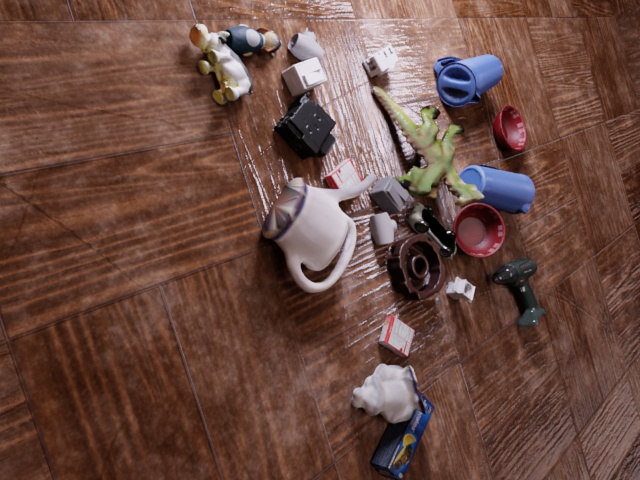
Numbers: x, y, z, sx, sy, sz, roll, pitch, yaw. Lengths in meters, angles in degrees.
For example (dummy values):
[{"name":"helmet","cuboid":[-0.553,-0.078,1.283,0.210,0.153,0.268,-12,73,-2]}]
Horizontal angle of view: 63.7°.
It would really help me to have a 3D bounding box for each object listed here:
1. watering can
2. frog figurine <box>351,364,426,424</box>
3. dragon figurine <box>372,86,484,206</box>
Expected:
[{"name":"watering can","cuboid":[0.003,-0.058,1.151,0.222,0.103,0.354,38,61,-27]},{"name":"frog figurine","cuboid":[0.150,0.365,1.207,0.159,0.124,0.136,-14,101,-4]},{"name":"dragon figurine","cuboid":[0.276,-0.227,1.393,0.408,0.120,0.248,29,59,-12]}]
